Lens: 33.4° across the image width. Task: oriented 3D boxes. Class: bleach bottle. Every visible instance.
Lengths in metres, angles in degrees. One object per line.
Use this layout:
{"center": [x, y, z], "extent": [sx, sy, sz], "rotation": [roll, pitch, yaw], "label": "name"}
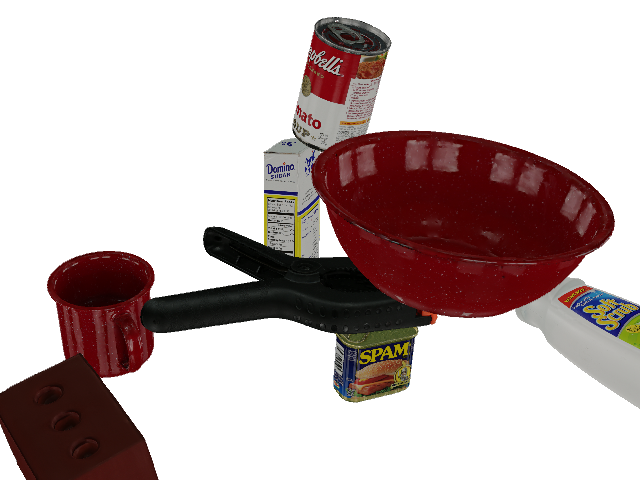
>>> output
{"center": [0.267, 0.089, 1.035], "extent": [0.102, 0.068, 0.251], "rotation": [-16, 25, -27], "label": "bleach bottle"}

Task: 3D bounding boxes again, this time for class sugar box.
{"center": [-0.030, -0.016, 1.139], "extent": [0.048, 0.176, 0.093], "rotation": [2, 14, 13], "label": "sugar box"}

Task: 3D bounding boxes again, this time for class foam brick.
{"center": [-0.121, 0.106, 0.532], "extent": [0.052, 0.051, 0.078], "rotation": [-26, 42, -24], "label": "foam brick"}

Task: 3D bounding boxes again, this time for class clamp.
{"center": [-0.016, 0.032, 0.809], "extent": [0.210, 0.036, 0.164], "rotation": [3, 23, 3], "label": "clamp"}

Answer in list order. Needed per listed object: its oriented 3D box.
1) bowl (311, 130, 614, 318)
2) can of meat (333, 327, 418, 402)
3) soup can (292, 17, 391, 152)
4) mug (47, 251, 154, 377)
{"center": [0.072, -0.004, 0.577], "extent": [0.162, 0.055, 0.162], "rotation": [6, 27, -3], "label": "bowl"}
{"center": [0.066, 0.146, 1.320], "extent": [0.102, 0.084, 0.057], "rotation": [-9, 28, -24], "label": "can of meat"}
{"center": [0.017, -0.136, 0.941], "extent": [0.068, 0.102, 0.068], "rotation": [10, 33, -7], "label": "soup can"}
{"center": [-0.185, 0.073, 0.944], "extent": [0.093, 0.081, 0.117], "rotation": [-20, 37, -29], "label": "mug"}
